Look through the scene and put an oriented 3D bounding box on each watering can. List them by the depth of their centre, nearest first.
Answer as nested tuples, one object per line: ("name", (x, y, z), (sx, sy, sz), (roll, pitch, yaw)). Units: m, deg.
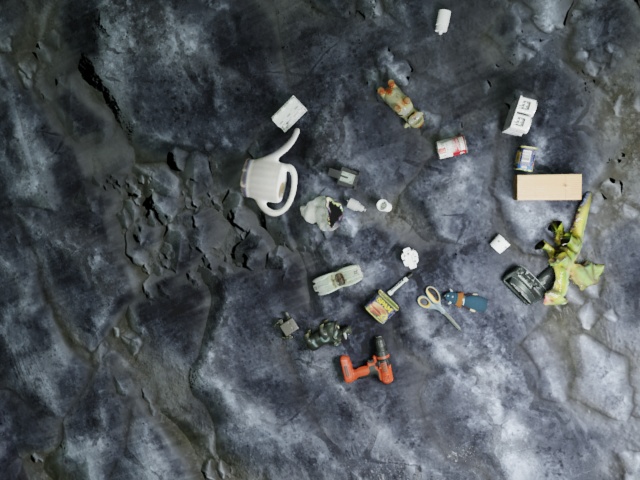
("watering can", (-0.190, -0.268, 1.980), (0.224, 0.104, 0.346), (10, 97, 12))

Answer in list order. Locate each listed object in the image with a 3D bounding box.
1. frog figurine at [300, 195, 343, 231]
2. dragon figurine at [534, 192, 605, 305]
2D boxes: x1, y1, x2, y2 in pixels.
("frog figurine", (0.006, -0.099, 1.971), (0.159, 0.124, 0.136), (-7, 105, 48))
("dragon figurine", (0.896, 0.055, 1.797), (0.241, 0.122, 0.412), (43, 82, -16))
